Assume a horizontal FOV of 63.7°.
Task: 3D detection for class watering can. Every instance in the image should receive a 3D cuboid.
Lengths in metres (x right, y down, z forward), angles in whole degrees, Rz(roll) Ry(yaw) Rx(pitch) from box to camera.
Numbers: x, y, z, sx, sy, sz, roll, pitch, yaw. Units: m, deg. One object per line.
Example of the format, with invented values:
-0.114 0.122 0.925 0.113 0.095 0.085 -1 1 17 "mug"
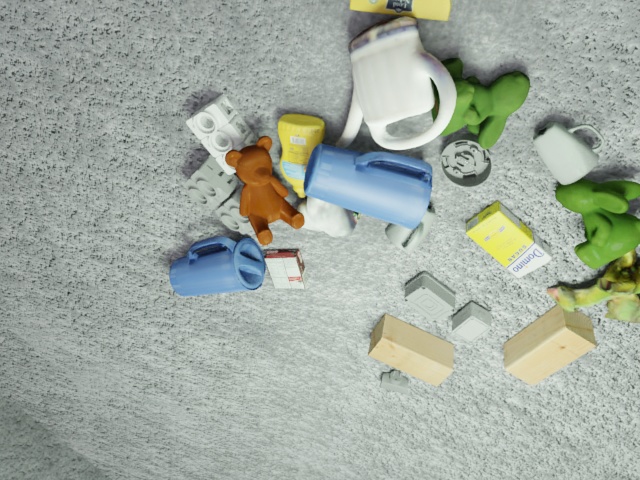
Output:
0.104 -0.271 0.944 0.347 0.105 0.223 2 108 57 "watering can"

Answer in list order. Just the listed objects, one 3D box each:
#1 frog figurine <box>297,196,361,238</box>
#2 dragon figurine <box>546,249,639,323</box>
0.004 -0.058 1.157 0.159 0.126 0.135 -18 140 14 "frog figurine"
0.708 0.102 1.103 0.409 0.125 0.238 -4 143 22 "dragon figurine"
